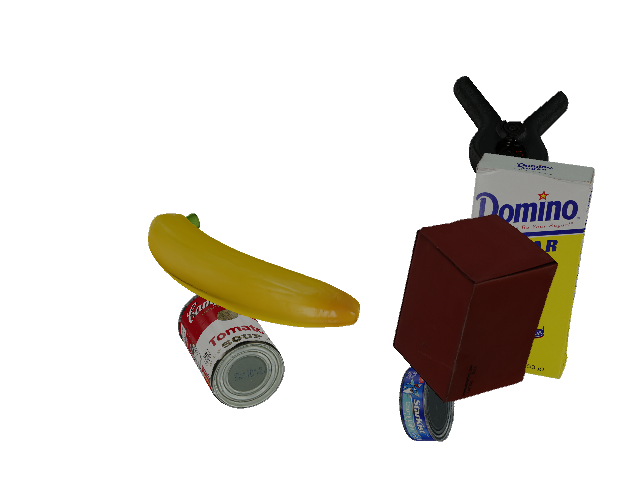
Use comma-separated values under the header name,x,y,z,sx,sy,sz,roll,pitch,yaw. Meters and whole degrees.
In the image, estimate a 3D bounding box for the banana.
name,x,y,z,sx,sy,sz,roll,pitch,yaw
banana,-0.060,0.015,0.699,0.069,0.037,0.198,-19,32,-33

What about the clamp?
name,x,y,z,sx,sy,sz,roll,pitch,yaw
clamp,0.183,-0.108,1.087,0.120,0.039,0.171,12,45,12

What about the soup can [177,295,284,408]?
name,x,y,z,sx,sy,sz,roll,pitch,yaw
soup can,-0.080,0.095,0.945,0.068,0.068,0.102,0,24,-25

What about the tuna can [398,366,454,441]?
name,x,y,z,sx,sy,sz,roll,pitch,yaw
tuna can,0.120,0.183,1.201,0.034,0.086,0.086,-5,-2,28

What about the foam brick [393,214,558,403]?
name,x,y,z,sx,sy,sz,roll,pitch,yaw
foam brick,0.077,0.034,0.543,0.052,0.078,0.051,-10,38,-28

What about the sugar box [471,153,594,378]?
name,x,y,z,sx,sy,sz,roll,pitch,yaw
sugar box,0.167,0.022,0.884,0.093,0.176,0.048,9,25,15
